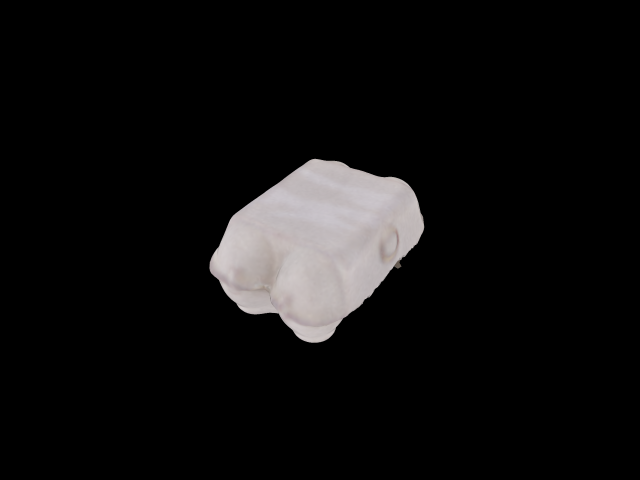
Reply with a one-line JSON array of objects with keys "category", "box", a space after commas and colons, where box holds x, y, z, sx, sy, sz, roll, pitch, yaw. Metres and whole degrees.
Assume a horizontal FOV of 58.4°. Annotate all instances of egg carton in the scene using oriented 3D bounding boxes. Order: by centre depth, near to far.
[{"category": "egg carton", "box": [0.004, 0.001, 0.400, 0.107, 0.069, 0.150, 20, 40, 25]}]
